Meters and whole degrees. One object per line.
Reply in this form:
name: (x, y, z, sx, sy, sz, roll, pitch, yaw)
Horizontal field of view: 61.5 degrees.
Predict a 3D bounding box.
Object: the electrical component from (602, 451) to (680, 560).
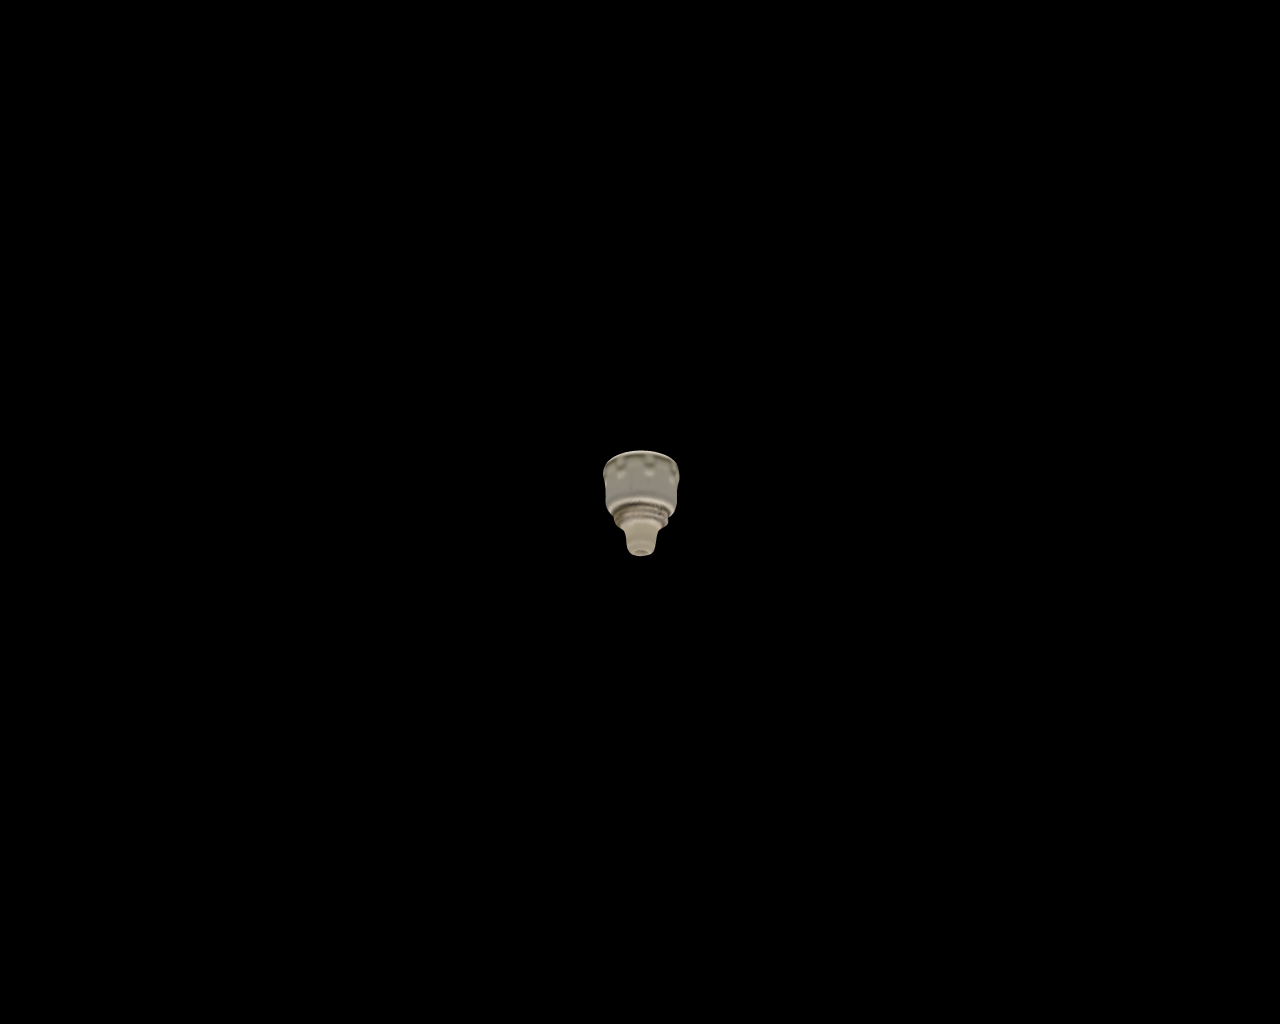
electrical component: (0.001, -0.003, 0.650, 0.048, 0.062, 0.048, 0, -23, 0)
